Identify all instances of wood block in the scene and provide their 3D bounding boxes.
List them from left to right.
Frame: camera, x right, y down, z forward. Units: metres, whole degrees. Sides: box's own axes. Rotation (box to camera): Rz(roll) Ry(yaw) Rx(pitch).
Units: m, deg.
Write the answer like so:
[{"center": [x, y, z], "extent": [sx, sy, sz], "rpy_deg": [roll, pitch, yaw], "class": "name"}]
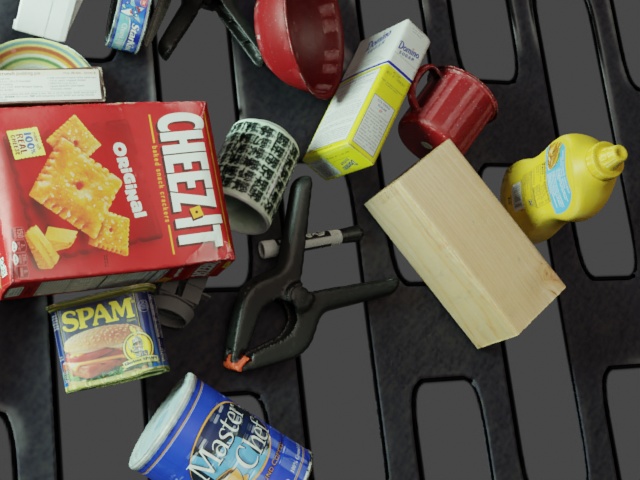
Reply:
[{"center": [0.157, 0.006, 1.170], "extent": [0.090, 0.090, 0.206], "rpy_deg": [-39, 92, -27], "class": "wood block"}]

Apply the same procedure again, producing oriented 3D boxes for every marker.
[{"center": [-0.007, 0.001, 1.142], "extent": [0.120, 0.020, 0.020], "rpy_deg": [-10, 78, -25], "class": "marker"}]

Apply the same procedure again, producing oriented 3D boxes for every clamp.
[{"center": [-0.129, -0.263, 1.162], "extent": [0.120, 0.039, 0.171], "rpy_deg": [-6, 71, -29], "class": "clamp"}, {"center": [-0.030, 0.047, 1.100], "extent": [0.209, 0.036, 0.164], "rpy_deg": [-41, 105, -23], "class": "clamp"}]

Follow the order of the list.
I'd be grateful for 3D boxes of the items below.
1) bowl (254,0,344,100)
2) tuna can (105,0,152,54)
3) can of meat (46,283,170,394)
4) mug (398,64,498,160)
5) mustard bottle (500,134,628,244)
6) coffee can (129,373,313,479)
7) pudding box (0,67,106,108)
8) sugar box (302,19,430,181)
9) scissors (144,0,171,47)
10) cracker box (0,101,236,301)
[{"center": [-0.028, -0.230, 1.158], "extent": [0.055, 0.162, 0.162], "rpy_deg": [-5, 70, 22], "class": "bowl"}, {"center": [-0.197, -0.237, 1.100], "extent": [0.033, 0.086, 0.086], "rpy_deg": [11, 70, -18], "class": "tuna can"}, {"center": [-0.197, 0.093, 1.003], "extent": [0.102, 0.057, 0.084], "rpy_deg": [-13, 82, 1], "class": "can of meat"}, {"center": [0.135, -0.144, 1.201], "extent": [0.081, 0.093, 0.117], "rpy_deg": [-54, 128, -21], "class": "mug"}, {"center": [0.273, -0.064, 1.180], "extent": [0.058, 0.192, 0.096], "rpy_deg": [4, 73, -22], "class": "mustard bottle"}, {"center": [-0.092, 0.205, 0.999], "extent": [0.140, 0.103, 0.102], "rpy_deg": [35, 64, -10], "class": "coffee can"}, {"center": [-0.266, -0.133, 1.011], "extent": [0.113, 0.090, 0.039], "rpy_deg": [-7, 84, -19], "class": "pudding box"}, {"center": [0.052, -0.153, 1.171], "extent": [0.048, 0.094, 0.176], "rpy_deg": [39, 63, -23], "class": "sugar box"}, {"center": [-0.152, -0.306, 1.113], "extent": [0.201, 0.016, 0.096], "rpy_deg": [-62, 145, -26], "class": "scissors"}, {"center": [-0.198, -0.041, 0.987], "extent": [0.213, 0.072, 0.164], "rpy_deg": [-6, 78, -26], "class": "cracker box"}]
